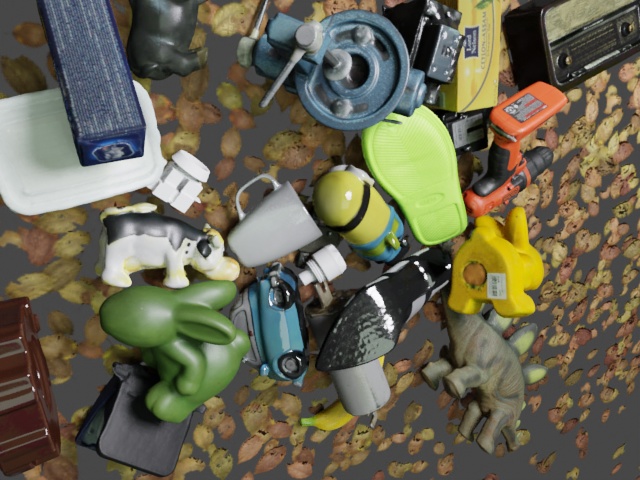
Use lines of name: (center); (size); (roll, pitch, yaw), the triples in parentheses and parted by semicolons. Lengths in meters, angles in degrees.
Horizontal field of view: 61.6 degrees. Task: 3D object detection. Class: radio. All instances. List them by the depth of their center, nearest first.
radio: (0.391, -0.312, 0.797); (0.230, 0.073, 0.131); (-28, 118, -14)

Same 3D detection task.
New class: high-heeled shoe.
high-heeled shoe: (0.087, 0.092, 0.747); (0.249, 0.145, 0.086); (-34, 88, -8)

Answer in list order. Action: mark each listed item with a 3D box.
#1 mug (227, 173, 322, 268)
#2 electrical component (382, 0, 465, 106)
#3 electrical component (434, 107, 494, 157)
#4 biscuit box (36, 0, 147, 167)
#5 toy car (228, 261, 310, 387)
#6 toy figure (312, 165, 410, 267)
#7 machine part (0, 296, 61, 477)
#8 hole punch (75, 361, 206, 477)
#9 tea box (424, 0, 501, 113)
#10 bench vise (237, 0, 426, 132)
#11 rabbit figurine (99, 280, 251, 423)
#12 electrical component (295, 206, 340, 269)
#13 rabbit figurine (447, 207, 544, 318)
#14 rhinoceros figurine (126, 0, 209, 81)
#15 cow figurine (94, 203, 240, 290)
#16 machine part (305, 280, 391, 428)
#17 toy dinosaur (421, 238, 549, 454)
mug: (-0.068, -0.021, 0.676); (0.107, 0.081, 0.109); (-35, 110, 1)
electrical component: (0.114, -0.228, 0.656); (0.058, 0.134, 0.114); (6, 104, -27)
electrical component: (0.215, -0.165, 0.780); (0.119, 0.048, 0.074); (-18, 116, -18)
biscuit box: (-0.218, -0.172, 0.499); (0.063, 0.059, 0.202); (-15, 80, -22)
toy car: (-0.071, 0.115, 0.712); (0.103, 0.109, 0.161); (-11, 106, 3)
toy figure: (0.059, -0.025, 0.723); (0.082, 0.089, 0.180); (-15, 135, 26)
machine part: (-0.316, 0.148, 0.562); (0.056, 0.180, 0.179); (-13, 113, -24)
hole punch: (-0.233, 0.230, 0.688); (0.142, 0.092, 0.116); (35, 54, -27)
tea box: (0.177, -0.259, 0.698); (0.068, 0.098, 0.169); (-13, 115, -21)
bench vise: (-0.004, -0.186, 0.548); (0.224, 0.240, 0.128); (30, 103, 9)
rabbit figurine: (-0.164, 0.112, 0.608); (0.159, 0.121, 0.170); (-24, 136, 12)
electrical component: (-0.002, -0.002, 0.746); (0.063, 0.021, 0.094); (9, 103, -29)
rabbit figurine: (0.276, 0.037, 0.816); (0.173, 0.122, 0.162); (2, 78, -41)
rhinoceros figurine: (-0.162, -0.261, 0.550); (0.112, 0.073, 0.190); (0, 111, -15)
cow figurine: (-0.175, 0.006, 0.640); (0.167, 0.068, 0.098); (2, 101, -28)
machine part: (0.041, 0.162, 0.776); (0.079, 0.079, 0.243); (-26, 105, -16)
toy dinosaur: (0.271, 0.193, 0.910); (0.198, 0.105, 0.470); (-38, 116, -18)
